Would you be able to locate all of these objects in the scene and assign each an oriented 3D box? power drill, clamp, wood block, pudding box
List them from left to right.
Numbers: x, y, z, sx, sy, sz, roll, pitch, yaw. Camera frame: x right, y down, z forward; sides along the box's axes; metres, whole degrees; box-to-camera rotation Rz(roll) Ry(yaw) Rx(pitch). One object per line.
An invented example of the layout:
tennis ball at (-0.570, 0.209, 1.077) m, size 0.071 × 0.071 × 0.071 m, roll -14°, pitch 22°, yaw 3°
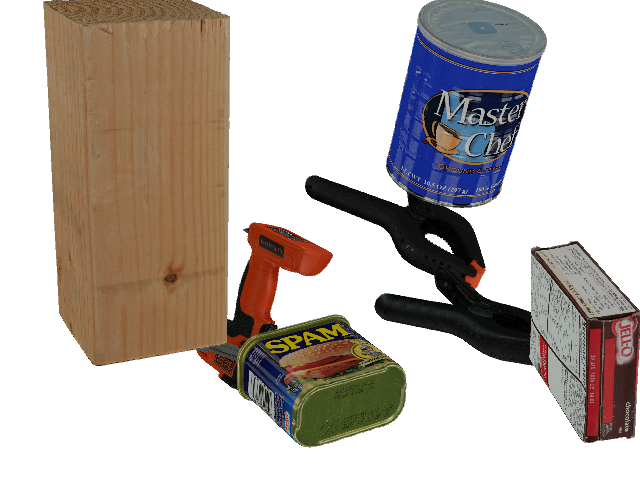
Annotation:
wood block at (-0.112, -0.039, 0.658) m, size 0.090 × 0.206 × 0.090 m, roll -8°, pitch 23°, yaw -26°
power drill at (-0.053, 0.087, 1.189) m, size 0.057 × 0.188 × 0.185 m, roll 12°, pitch 12°, yaw -47°
clamp at (0.093, -0.023, 1.154) m, size 0.164 × 0.036 × 0.210 m, roll -16°, pitch 52°, yaw -31°
clamp at (0.149, 0.070, 0.994) m, size 0.172 × 0.039 × 0.120 m, roll 21°, pitch 32°, yaw 23°
pudding box at (0.170, 0.063, 0.696) m, size 0.039 × 0.090 × 0.113 m, roll -7°, pitch 24°, yaw -7°

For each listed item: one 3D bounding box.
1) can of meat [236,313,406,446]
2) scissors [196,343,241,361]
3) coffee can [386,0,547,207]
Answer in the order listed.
can of meat at (0.002, 0.104, 0.795) m, size 0.101 × 0.057 × 0.084 m, roll -12°, pitch 27°, yaw -30°
scissors at (-0.110, 0.078, 0.964) m, size 0.202 × 0.016 × 0.096 m, roll 11°, pitch 28°, yaw 5°
coffee can at (0.117, -0.113, 0.876) m, size 0.102 × 0.140 × 0.103 m, roll 7°, pitch 37°, yaw -5°
